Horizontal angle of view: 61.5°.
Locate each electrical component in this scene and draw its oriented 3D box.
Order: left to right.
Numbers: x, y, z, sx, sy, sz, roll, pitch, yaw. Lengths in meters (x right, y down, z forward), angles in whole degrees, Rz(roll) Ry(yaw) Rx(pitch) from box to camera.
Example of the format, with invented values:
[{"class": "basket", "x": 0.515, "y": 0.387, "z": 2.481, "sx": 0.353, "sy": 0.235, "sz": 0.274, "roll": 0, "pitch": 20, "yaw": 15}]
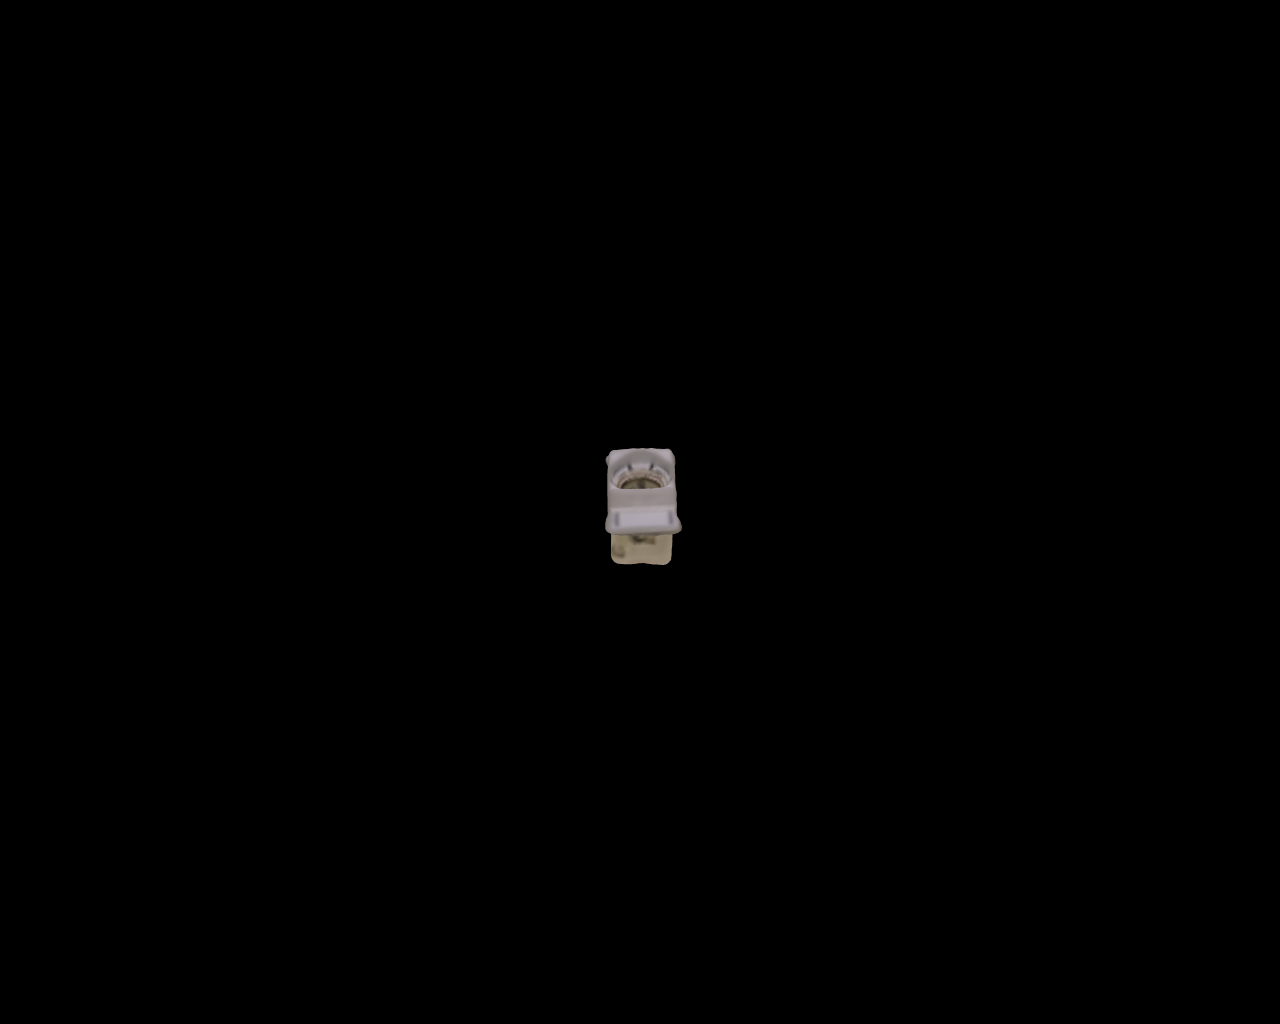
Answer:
[{"class": "electrical component", "x": 0.001, "y": -0.003, "z": 0.650, "sx": 0.042, "sy": 0.063, "sz": 0.081, "roll": 0, "pitch": 37, "yaw": 0}]
